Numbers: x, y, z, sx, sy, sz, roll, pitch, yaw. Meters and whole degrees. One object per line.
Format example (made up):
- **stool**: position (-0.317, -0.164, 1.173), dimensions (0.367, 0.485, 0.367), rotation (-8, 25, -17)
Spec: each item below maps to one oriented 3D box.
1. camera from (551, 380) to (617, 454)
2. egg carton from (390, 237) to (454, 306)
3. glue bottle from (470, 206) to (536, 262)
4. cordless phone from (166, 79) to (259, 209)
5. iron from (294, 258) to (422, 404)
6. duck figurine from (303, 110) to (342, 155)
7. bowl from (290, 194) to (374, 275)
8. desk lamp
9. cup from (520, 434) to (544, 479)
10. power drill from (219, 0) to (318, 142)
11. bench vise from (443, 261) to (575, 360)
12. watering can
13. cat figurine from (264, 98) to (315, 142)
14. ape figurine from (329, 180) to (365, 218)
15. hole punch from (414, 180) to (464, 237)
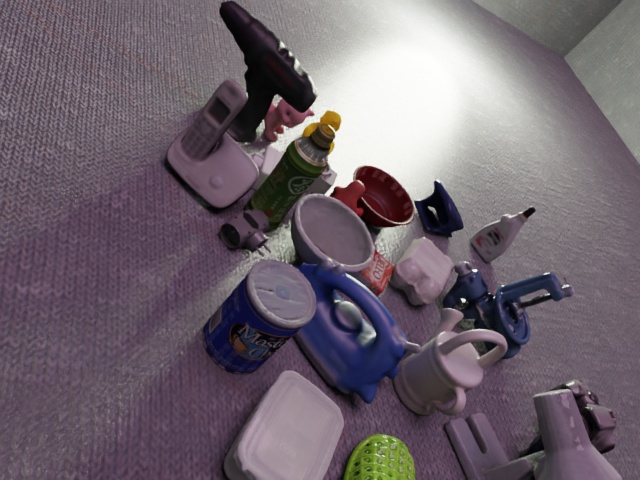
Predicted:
- **camera**: position (0.490, 0.343, 1.102), dimensions (0.137, 0.100, 0.143), rotation (8, 49, -37)
- **egg carton**: position (0.204, 0.062, 1.138), dimensions (0.107, 0.069, 0.150), rotation (43, 38, 0)
- **glue bottle**: position (0.434, -0.024, 1.339), dimensions (0.037, 0.173, 0.078), rotation (-16, 66, -48)
- **cordless phone**: position (-0.153, -0.155, 0.932), dimensions (0.147, 0.184, 0.094), rotation (43, 38, 1)
- **iron**: position (0.037, 0.113, 0.884), dimensions (0.258, 0.141, 0.119), rotation (50, 38, 9)
- **duck figurine**: position (0.013, -0.238, 1.239), dimensions (0.078, 0.086, 0.104), rotation (24, 41, -23)
- **bowl**: position (0.009, 0.004, 1.016), dimensions (0.168, 0.074, 0.167), rotation (24, 42, -23)
- **desk lamp**: position (0.328, 0.332, 0.876), dimensions (0.118, 0.213, 0.203), rotation (2, 53, -40)
- **cup**: position (0.400, 0.369, 1.003), dimensions (0.092, 0.094, 0.118), rotation (41, 38, -2)
- **power drill**: position (-0.127, -0.294, 1.066), dimensions (0.230, 0.208, 0.076), rotation (35, 38, -10)
- **bench vise**: position (0.356, 0.115, 1.101), dimensions (0.208, 0.219, 0.121), rotation (34, 38, -11)
- **watering can**: position (0.211, 0.191, 0.922), dimensions (0.101, 0.193, 0.172), rotation (7, 50, -37)
- **cat figurine**: position (-0.080, -0.267, 1.157), dimensions (0.128, 0.117, 0.067), rotation (37, 38, -7)
- **ape figurine**: position (0.056, -0.080, 1.123), dimensions (0.076, 0.092, 0.077), rotation (-11, 62, -46)
- **hole punch**: position (0.287, -0.074, 1.323), dimensions (0.101, 0.091, 0.108), rotation (11, 48, -35)
